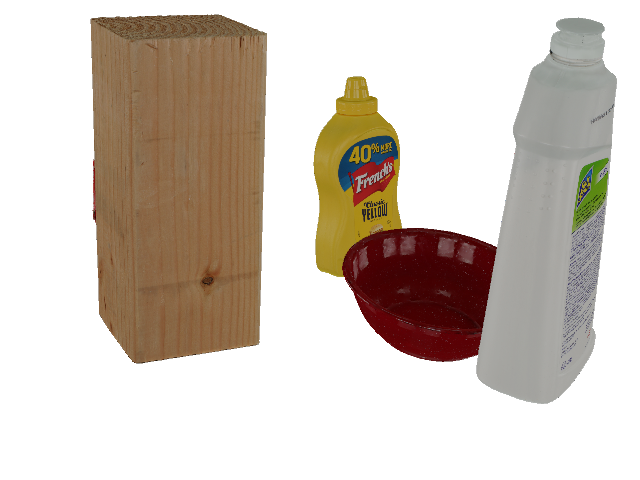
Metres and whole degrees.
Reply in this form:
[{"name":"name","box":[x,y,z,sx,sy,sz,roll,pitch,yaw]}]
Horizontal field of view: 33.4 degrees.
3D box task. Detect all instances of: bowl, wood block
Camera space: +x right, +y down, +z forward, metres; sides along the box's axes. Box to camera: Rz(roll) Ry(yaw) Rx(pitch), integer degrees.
[{"name":"bowl","box":[0.095,0.051,0.877,0.162,0.055,0.162,5,28,-3]},{"name":"wood block","box":[-0.093,-0.036,0.694,0.090,0.206,0.090,-7,22,-25]}]

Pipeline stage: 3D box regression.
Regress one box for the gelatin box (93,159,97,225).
[{"name":"gelatin box","box":[-0.190,-0.052,1.104,0.089,0.073,0.030,-2,-41,-10]}]

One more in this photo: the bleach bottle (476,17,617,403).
[{"name":"bleach bottle","box":[0.153,-0.021,0.689,0.068,0.251,0.102,18,34,25]}]

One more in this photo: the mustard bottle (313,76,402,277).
[{"name":"mustard bottle","box":[0.037,-0.066,1.056,0.096,0.192,0.058,-15,21,-35]}]
